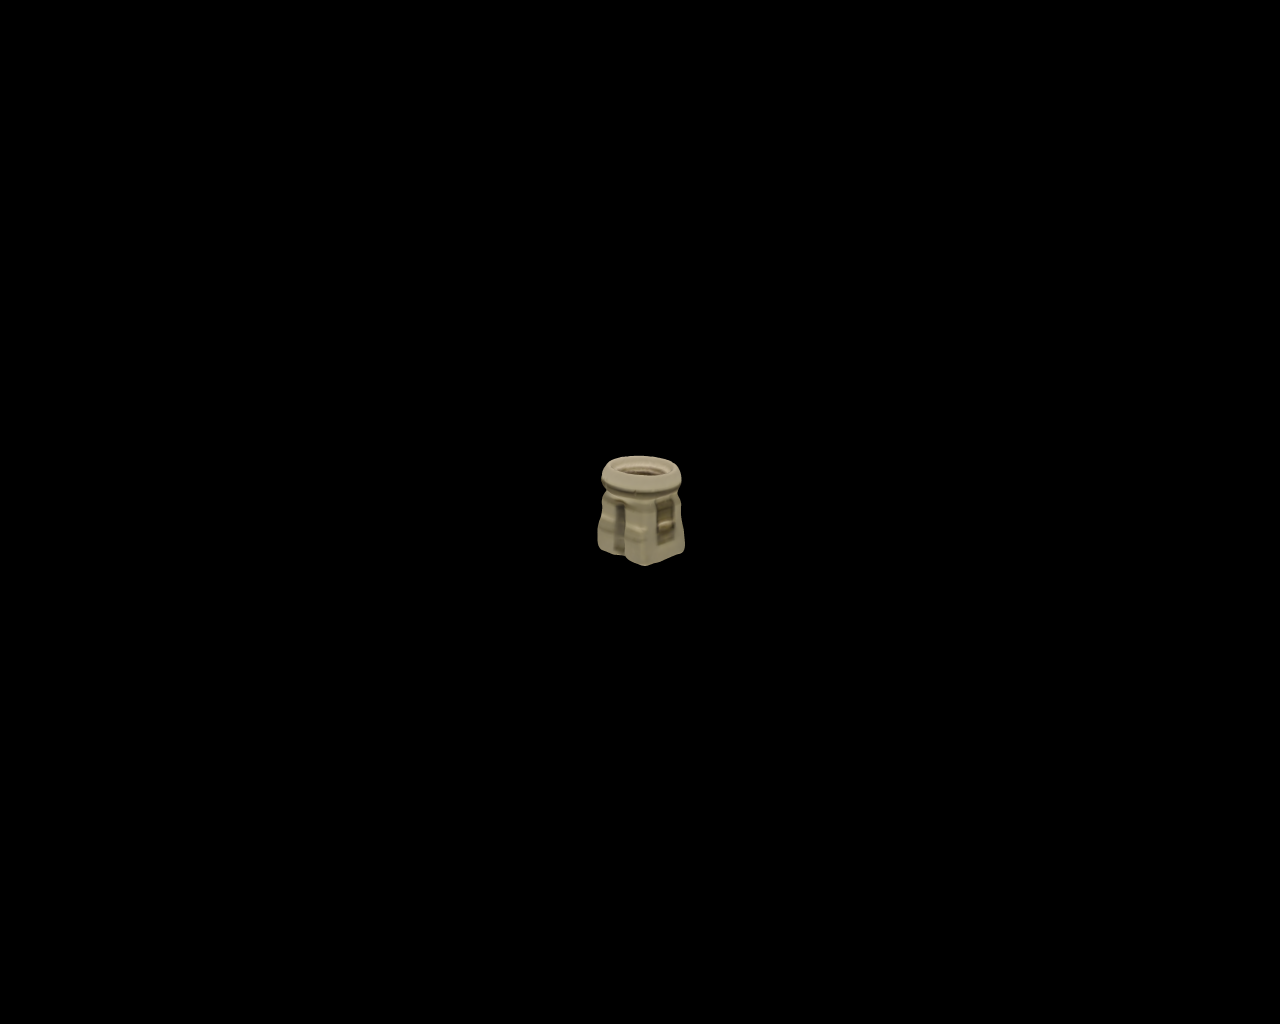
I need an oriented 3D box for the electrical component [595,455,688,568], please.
[{"bbox_3d":[0.001,-0.003,0.650,0.048,0.055,0.066,-18,26,-41],"label":"electrical component"}]
